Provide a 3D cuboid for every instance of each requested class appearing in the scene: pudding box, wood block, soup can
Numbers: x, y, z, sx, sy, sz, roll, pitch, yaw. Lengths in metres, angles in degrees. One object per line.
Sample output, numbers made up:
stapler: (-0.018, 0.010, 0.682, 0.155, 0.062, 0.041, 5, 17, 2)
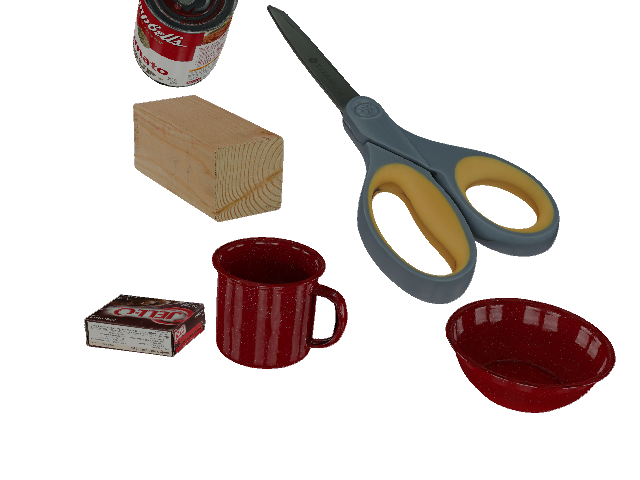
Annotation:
pudding box: (-0.202, 0.097, 1.234, 0.114, 0.039, 0.090, 3, 16, 17)
wood block: (-0.138, -0.102, 1.277, 0.090, 0.090, 0.206, -13, 27, -33)
soup can: (-0.101, -0.162, 0.784, 0.068, 0.068, 0.102, 0, -15, -14)

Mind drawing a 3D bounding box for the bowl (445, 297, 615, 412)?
bowl: (0.198, 0.118, 1.031, 0.162, 0.055, 0.162, 4, 27, -2)

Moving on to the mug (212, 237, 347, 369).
mug: (-0.033, 0.055, 0.880, 0.117, 0.081, 0.093, 12, 25, 15)

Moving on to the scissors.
scissors: (0.041, -0.051, 0.490, 0.096, 0.202, 0.016, -4, -43, -14)
